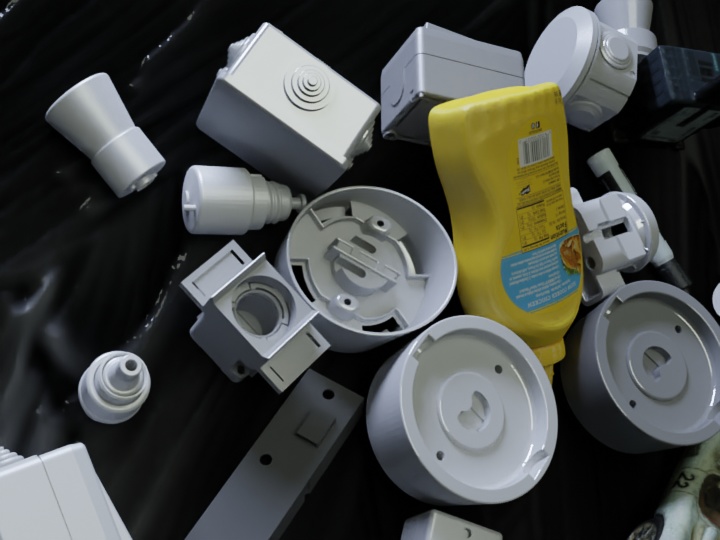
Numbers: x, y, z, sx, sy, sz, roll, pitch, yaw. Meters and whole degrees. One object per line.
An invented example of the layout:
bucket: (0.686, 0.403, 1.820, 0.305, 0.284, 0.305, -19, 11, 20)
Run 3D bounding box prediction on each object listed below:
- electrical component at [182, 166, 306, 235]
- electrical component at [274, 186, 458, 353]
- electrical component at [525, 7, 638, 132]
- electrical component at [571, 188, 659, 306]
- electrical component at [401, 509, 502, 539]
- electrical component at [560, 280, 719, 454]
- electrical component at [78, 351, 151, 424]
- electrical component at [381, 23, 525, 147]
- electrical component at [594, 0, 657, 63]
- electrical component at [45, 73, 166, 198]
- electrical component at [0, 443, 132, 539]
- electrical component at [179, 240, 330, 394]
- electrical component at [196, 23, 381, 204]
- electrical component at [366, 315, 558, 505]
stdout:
electrical component: (-0.070, -0.041, 0.642, 0.078, 0.040, 0.040, 0, 69, -25)
electrical component: (0.000, 0.000, 0.643, 0.099, 0.064, 0.099, 10, 65, -21)
electrical component: (0.156, -0.142, 0.767, 0.051, 0.080, 0.080, 19, 62, -22)
electrical component: (0.165, -0.021, 0.733, 0.057, 0.058, 0.078, -17, 77, -27)
electrical component: (0.052, 0.176, 0.586, 0.047, 0.076, 0.083, 23, 61, -15)
electrical component: (0.182, 0.067, 0.701, 0.108, 0.060, 0.108, 9, 65, -21)
electrical component: (-0.126, 0.058, 0.562, 0.035, 0.061, 0.035, 9, 65, -21)
electrical component: (0.068, -0.120, 0.726, 0.096, 0.062, 0.061, 9, 66, -21)
electrical component: (0.204, -0.177, 0.823, 0.045, 0.045, 0.055, 10, 66, -21)
electrical component: (-0.144, -0.075, 0.623, 0.044, 0.044, 0.065, -40, 94, -32)
electrical component: (-0.149, 0.127, 0.522, 0.061, 0.062, 0.096, -18, 78, -30)
electrical component: (-0.062, 0.030, 0.602, 0.081, 0.064, 0.042, 48, 59, 0)
electrical component: (-0.043, -0.092, 0.643, 0.100, 0.100, 0.048, 35, 72, -8)
electrical component: (0.055, 0.086, 0.632, 0.108, 0.060, 0.108, 11, 67, -27)
